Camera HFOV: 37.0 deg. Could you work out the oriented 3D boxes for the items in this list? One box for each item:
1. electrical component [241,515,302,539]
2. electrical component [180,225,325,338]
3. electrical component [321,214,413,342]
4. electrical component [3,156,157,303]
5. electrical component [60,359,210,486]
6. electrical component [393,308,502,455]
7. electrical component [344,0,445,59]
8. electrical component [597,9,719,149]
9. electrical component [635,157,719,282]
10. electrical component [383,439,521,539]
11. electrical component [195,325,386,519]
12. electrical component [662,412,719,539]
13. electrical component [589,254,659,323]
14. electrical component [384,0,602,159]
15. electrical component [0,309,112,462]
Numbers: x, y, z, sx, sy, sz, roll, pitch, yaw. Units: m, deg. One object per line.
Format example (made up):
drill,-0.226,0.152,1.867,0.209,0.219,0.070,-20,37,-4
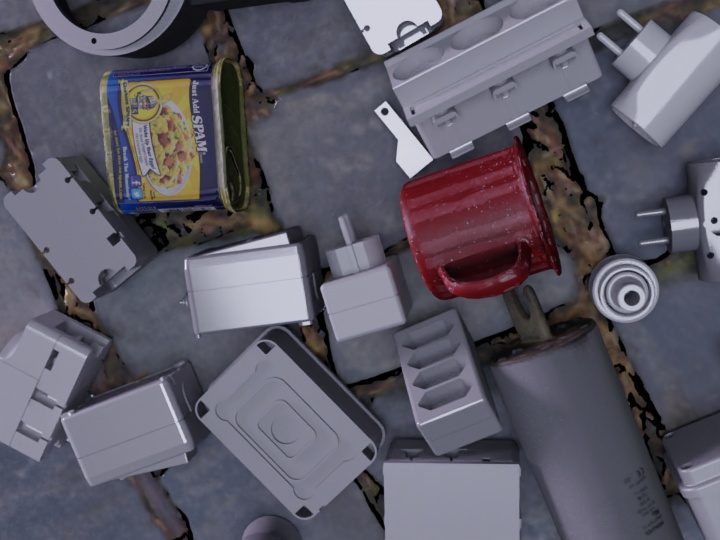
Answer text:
electrical component,-0.067,0.202,0.753,0.045,0.055,0.045,1,98,7
electrical component,-0.076,0.007,0.724,0.096,0.061,0.061,-7,97,8
electrical component,0.000,0.000,0.712,0.047,0.065,0.076,-16,95,9
electrical component,-0.188,-0.029,0.735,0.050,0.055,0.089,-38,92,10
electrical component,-0.157,0.111,0.748,0.096,0.061,0.061,-21,95,9
electrical component,0.064,0.084,0.717,0.047,0.083,0.075,-23,132,9
electrical component,0.013,-0.186,0.691,0.050,0.055,0.089,-29,93,9
electrical component,0.187,-0.132,0.684,0.079,0.044,0.077,41,100,0
electrical component,0.218,-0.031,0.694,0.079,0.043,0.077,-7,97,8
electrical component,0.064,0.194,0.733,0.089,0.061,0.150,-1,98,7
electrical component,-0.046,0.102,0.736,0.078,0.057,0.113,-44,91,10
electrical component,0.260,0.123,0.693,0.113,0.078,0.057,-24,97,9
electrical component,0.172,0.013,0.696,0.043,0.062,0.043,1,98,7
electrical component,0.085,-0.126,0.683,0.121,0.078,0.063,-26,122,9
electrical component,-0.224,0.078,0.757,0.056,0.050,0.089,27,100,2
